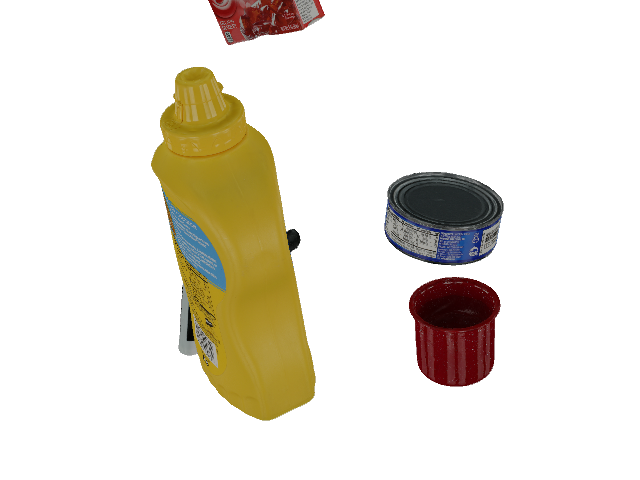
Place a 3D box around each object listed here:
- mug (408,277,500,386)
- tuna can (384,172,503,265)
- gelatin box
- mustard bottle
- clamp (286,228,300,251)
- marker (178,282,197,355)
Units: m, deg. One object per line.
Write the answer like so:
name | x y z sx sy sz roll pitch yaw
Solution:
mug | 0.146 0.091 1.119 0.093 0.081 0.117 12 37 26
tuna can | 0.091 -0.017 0.791 0.086 0.034 0.086 4 30 -2
gelatin box | -0.048 -0.186 0.779 0.089 0.073 0.030 1 32 46
mustard bottle | -0.048 -0.002 0.555 0.058 0.191 0.096 -22 39 -16
clamp | -0.091 0.032 1.257 0.120 0.039 0.171 -2 41 10
marker | -0.111 0.044 0.923 0.020 0.121 0.020 5 28 -3
